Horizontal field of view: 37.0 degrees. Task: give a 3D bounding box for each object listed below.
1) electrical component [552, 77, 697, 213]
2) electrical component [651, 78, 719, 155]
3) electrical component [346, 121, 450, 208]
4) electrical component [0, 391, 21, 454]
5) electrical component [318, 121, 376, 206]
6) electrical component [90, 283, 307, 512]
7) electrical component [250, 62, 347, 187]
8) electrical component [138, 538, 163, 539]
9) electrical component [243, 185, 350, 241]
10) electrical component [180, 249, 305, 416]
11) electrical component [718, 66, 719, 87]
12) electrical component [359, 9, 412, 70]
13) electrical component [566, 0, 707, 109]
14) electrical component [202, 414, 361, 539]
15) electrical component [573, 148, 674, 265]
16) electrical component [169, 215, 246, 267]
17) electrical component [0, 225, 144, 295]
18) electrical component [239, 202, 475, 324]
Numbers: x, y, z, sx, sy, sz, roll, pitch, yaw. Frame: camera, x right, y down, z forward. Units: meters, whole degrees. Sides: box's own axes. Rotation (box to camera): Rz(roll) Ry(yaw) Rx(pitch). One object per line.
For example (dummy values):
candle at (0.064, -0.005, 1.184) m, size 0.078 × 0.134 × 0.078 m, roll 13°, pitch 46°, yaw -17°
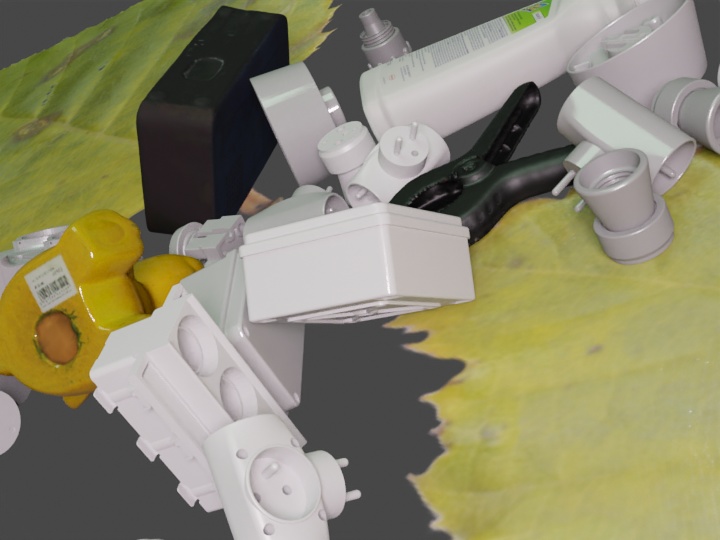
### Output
electrical component at (0.155, -0.071, 0.677) m, size 0.079 × 0.043 × 0.077 m, roll -47°, pitch 62°, yaw -2°
electrical component at (0.219, -0.098, 0.684) m, size 0.045 × 0.045 × 0.055 m, roll -38°, pitch 28°, yaw -13°
electrical component at (0.031, -0.083, 0.816) m, size 0.044 × 0.079 × 0.077 m, roll 38°, pitch 64°, yaw 15°
electrical component at (-0.302, 0.145, 0.791) m, size 0.074 × 0.052 × 0.138 m, roll -3°, pitch 39°, yaw 42°
electrical component at (-0.004, -0.086, 0.873) m, size 0.045 × 0.055 × 0.045 m, roll -24°, pitch 28°, yaw 14°
electrical component at (-0.092, 0.081, 0.615) m, size 0.063 × 0.121 × 0.078 m, roll -21°, pitch 29°, yaw 24°
electrical component at (-0.046, -0.128, 0.933) m, size 0.060 × 0.108 × 0.108 m, roll -25°, pitch 28°, yaw -2°
electrical component at (-0.114, 0.166, 0.581) m, size 0.043 × 0.043 × 0.062 m, roll -44°, pitch 29°, yaw -22°
electrical component at (-0.043, -0.041, 0.849) m, size 0.077 × 0.043 × 0.079 m, roll -14°, pitch 32°, yaw 29°
electrical component at (-0.079, 0.046, 0.706) m, size 0.057 × 0.078 × 0.113 m, roll -26°, pitch 28°, yaw 14°
electrical component at (0.281, -0.130, 0.676) m, size 0.079 × 0.043 × 0.077 m, roll -38°, pitch 28°, yaw -12°
electrical component at (0.020, -0.231, 1.080) m, size 0.048 × 0.062 × 0.048 m, roll -24°, pitch 29°, yaw 14°
electrical component at (0.200, -0.156, 0.777) m, size 0.099 × 0.064 × 0.099 m, roll -24°, pitch 28°, yaw 14°
electrical component at (-0.034, 0.116, 0.564) m, size 0.079 × 0.077 × 0.044 m, roll -6°, pitch -28°, yaw -38°
electrical component at (0.157, -0.037, 0.634) m, size 0.045 × 0.055 × 0.045 m, roll -24°, pitch 28°, yaw 14°
electrical component at (-0.123, -0.016, 0.887) m, size 0.055 × 0.048 × 0.066 m, roll -2°, pitch 38°, yaw 31°
electrical component at (-0.288, 0.009, 0.914) m, size 0.105 × 0.060 × 0.186 m, roll 2°, pitch 17°, yaw 46°
electrical component at (0.000, 0.000, 0.670) m, size 0.109 × 0.056 × 0.109 m, roll -12°, pitch -9°, yaw 32°
